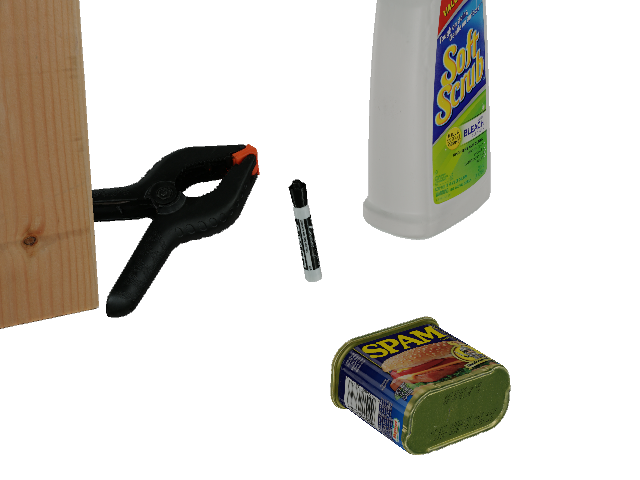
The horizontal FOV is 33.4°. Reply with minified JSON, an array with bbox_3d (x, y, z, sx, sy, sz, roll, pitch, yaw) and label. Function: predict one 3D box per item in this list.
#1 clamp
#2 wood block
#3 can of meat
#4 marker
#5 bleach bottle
[{"bbox_3d":[-0.126,-0.027,0.801,0.171,0.120,0.039,-39,-21,-27],"label":"clamp"},{"bbox_3d":[-0.187,-0.062,0.607,0.090,0.206,0.090,-11,27,-27],"label":"wood block"},{"bbox_3d":[0.072,0.103,0.761,0.101,0.057,0.084,-13,27,-33],"label":"can of meat"},{"bbox_3d":[-0.017,-0.011,1.162,0.020,0.121,0.020,-8,28,4],"label":"marker"},{"bbox_3d":[0.073,-0.133,0.738,0.068,0.251,0.102,21,37,39],"label":"bleach bottle"}]
